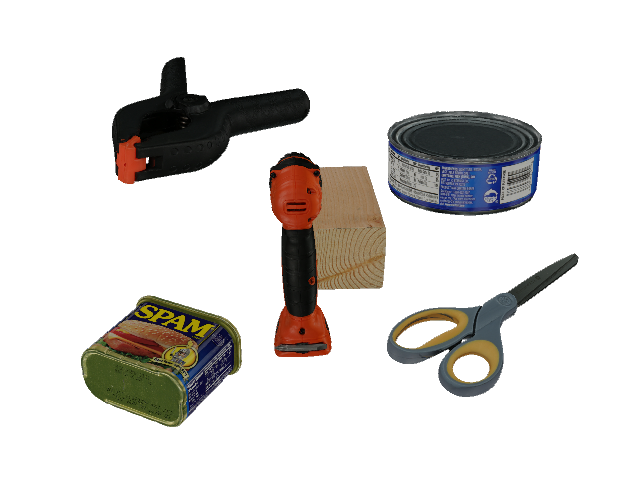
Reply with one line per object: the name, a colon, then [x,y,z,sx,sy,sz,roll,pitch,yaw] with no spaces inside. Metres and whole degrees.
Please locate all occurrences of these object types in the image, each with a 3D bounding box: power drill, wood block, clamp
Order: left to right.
clamp: [-0.099,-0.089,0.753,0.120,0.039,0.171,17,29,28]
power drill: [-0.023,0.010,1.071,0.057,0.188,0.184,-3,15,1]
wood block: [0.030,-0.021,1.451,0.090,0.090,0.206,-1,26,-5]

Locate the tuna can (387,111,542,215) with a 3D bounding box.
tuna can: [0.081,-0.045,0.603,0.086,0.034,0.086,0,24,0]

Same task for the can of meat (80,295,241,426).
can of meat: [-0.128,0.096,0.856,0.102,0.057,0.083,15,33,23]

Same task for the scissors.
scissors: [0.148,0.066,0.832,0.201,0.016,0.096,-16,44,-22]
